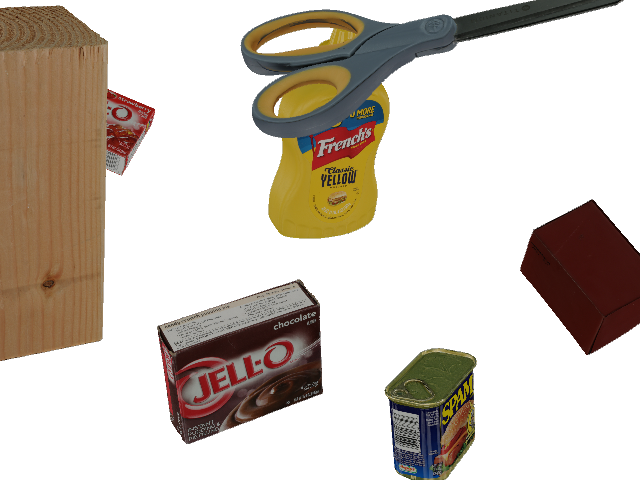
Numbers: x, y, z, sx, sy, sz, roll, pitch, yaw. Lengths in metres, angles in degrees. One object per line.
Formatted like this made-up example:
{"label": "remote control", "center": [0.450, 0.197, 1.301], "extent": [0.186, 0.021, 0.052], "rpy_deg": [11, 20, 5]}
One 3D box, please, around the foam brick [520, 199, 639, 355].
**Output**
{"label": "foam brick", "center": [0.178, 0.024, 0.704], "extent": [0.051, 0.078, 0.053], "rpy_deg": [-25, -29, -16]}

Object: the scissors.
{"label": "scissors", "center": [0.048, -0.091, 0.540], "extent": [0.202, 0.096, 0.016], "rpy_deg": [2, -37, 21]}

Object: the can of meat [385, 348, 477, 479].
{"label": "can of meat", "center": [0.103, 0.159, 0.970], "extent": [0.058, 0.084, 0.101], "rpy_deg": [8, 24, 30]}

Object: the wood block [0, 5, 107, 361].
{"label": "wood block", "center": [-0.194, -0.036, 0.683], "extent": [0.090, 0.206, 0.090], "rpy_deg": [-10, 31, -30]}

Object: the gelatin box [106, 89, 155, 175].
{"label": "gelatin box", "center": [-0.210, -0.110, 0.998], "extent": [0.089, 0.073, 0.030], "rpy_deg": [24, -43, -3]}

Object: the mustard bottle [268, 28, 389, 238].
{"label": "mustard bottle", "center": [0.010, -0.094, 0.910], "extent": [0.096, 0.192, 0.058], "rpy_deg": [-8, 37, -21]}

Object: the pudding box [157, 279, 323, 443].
{"label": "pudding box", "center": [-0.055, 0.086, 0.761], "extent": [0.113, 0.090, 0.039], "rpy_deg": [-19, 42, -21]}
